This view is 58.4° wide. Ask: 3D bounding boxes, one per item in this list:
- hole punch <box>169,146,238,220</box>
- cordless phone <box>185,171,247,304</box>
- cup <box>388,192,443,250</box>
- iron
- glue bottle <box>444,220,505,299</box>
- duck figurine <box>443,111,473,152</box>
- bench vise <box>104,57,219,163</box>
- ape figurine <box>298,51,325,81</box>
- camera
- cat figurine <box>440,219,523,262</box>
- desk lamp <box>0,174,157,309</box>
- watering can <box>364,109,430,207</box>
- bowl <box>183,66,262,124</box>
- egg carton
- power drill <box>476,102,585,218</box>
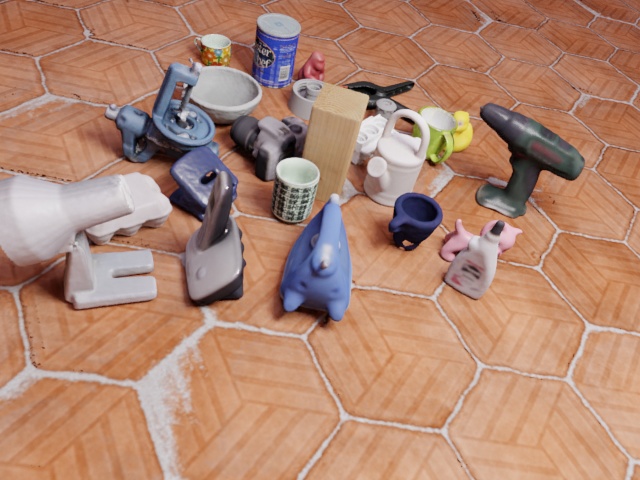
[{"bbox_3d":[-0.208,-0.105,1.045,0.101,0.091,0.109,30,47,14],"label":"hole punch"},{"bbox_3d":[-0.160,-0.003,0.893,0.094,0.185,0.147,-4,48,-18],"label":"cordless phone"},{"bbox_3d":[0.162,-0.022,1.060,0.118,0.095,0.091,-27,58,-33],"label":"cup"},{"bbox_3d":[0.009,0.003,0.963,0.118,0.141,0.258,12,45,-4],"label":"iron"},{"bbox_3d":[0.277,0.028,0.988,0.078,0.173,0.037,28,47,12],"label":"glue bottle"},{"bbox_3d":[0.322,-0.262,1.337,0.105,0.086,0.077,-24,57,-32],"label":"duck figurine"},{"bbox_3d":[-0.287,-0.230,1.052,0.208,0.220,0.121,-5,49,-19],"label":"bench vise"},{"bbox_3d":[-0.013,-0.413,1.388,0.076,0.092,0.078,36,49,19],"label":"ape figurine"},{"bbox_3d":[-0.103,-0.212,1.167,0.136,0.101,0.143,35,48,18],"label":"camera"},{"bbox_3d":[0.303,-0.004,1.064,0.127,0.118,0.067,18,45,3],"label":"cat figurine"},{"bbox_3d":[-0.346,-0.004,0.826,0.204,0.213,0.117,-6,49,-20],"label":"desk lamp"},{"bbox_3d":[0.154,-0.162,1.122,0.101,0.194,0.173,19,45,4],"label":"watering can"},{"bbox_3d":[-0.213,-0.303,1.243,0.167,0.075,0.167,8,46,-8],"label":"bowl"},{"bbox_3d":[-0.337,-0.056,0.978,0.151,0.069,0.107,-23,56,-31],"label":"egg carton"},{"bbox_3d":[0.401,-0.154,1.169,0.229,0.208,0.076,23,46,7],"label":"power drill"}]
